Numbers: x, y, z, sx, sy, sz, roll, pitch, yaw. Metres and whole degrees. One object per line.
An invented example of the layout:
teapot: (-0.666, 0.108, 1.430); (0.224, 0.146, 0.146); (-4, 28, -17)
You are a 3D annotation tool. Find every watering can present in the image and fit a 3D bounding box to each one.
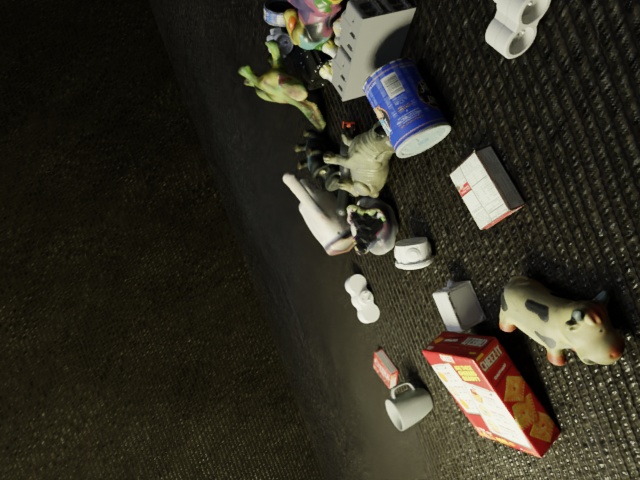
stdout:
watering can: (0.004, -0.066, 1.316); (0.226, 0.103, 0.347); (57, -170, 10)

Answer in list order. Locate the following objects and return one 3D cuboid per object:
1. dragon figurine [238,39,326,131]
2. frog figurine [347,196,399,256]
dragon figurine: (-0.081, -0.366, 1.336); (0.243, 0.122, 0.409); (49, -178, 3)
frog figurine: (0.127, -0.033, 1.203); (0.138, 0.122, 0.160); (57, -165, 8)
